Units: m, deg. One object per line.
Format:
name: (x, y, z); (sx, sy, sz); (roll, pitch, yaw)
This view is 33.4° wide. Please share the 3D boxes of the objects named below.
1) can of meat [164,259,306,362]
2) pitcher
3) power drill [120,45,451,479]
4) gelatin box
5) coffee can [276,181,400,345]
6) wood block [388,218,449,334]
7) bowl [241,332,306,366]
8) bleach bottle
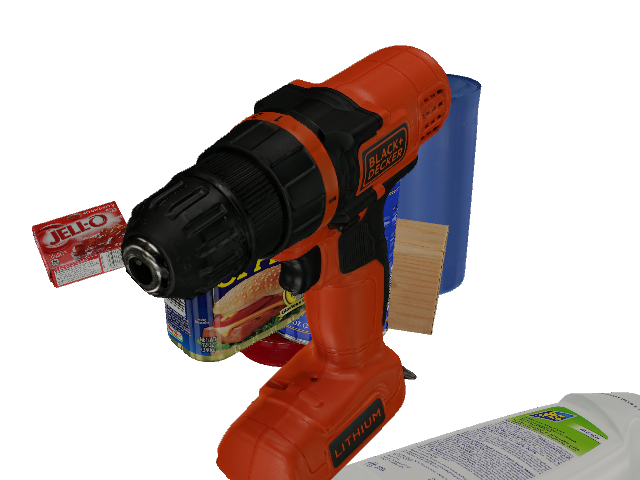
can of meat: (-0.052, 0.018, 0.674); (0.101, 0.084, 0.058); (-26, 41, -35)
pitcher: (0.119, -0.068, 1.218); (0.149, 0.243, 0.145); (-5, 22, -9)
power drill: (-0.009, 0.025, 0.461); (0.057, 0.188, 0.184); (26, 41, 28)
gelatin box: (-0.234, 0.003, 1.059); (0.089, 0.030, 0.073); (-18, 43, -17)
coffee can: (0.011, 0.004, 0.878); (0.103, 0.140, 0.103); (3, 20, -1)
wood block: (0.021, 0.025, 1.093); (0.206, 0.091, 0.090); (9, 22, 8)
bowl: (-0.054, 0.114, 1.355); (0.162, 0.055, 0.162); (6, 23, -3)
bleach bottle: (0.122, 0.135, 0.591); (0.250, 0.068, 0.103); (-12, 23, -33)
